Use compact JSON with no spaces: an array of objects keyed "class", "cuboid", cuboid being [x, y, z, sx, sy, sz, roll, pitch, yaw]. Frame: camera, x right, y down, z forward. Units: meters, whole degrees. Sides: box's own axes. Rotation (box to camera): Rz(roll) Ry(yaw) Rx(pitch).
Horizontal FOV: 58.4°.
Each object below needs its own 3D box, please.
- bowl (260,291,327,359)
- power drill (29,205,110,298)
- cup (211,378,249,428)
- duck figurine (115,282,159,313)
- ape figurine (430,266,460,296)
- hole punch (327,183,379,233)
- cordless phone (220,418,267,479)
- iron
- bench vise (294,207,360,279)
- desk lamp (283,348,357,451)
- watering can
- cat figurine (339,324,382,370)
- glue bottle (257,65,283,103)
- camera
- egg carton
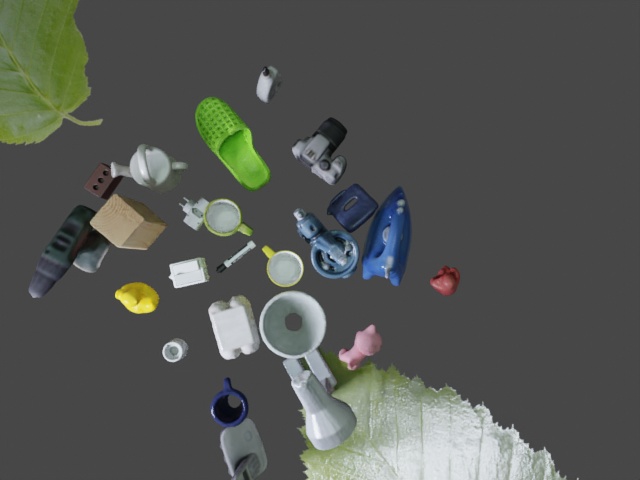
[{"class":"bowl","cuboid":[-0.067,0.209,1.444,0.167,0.074,0.167,0,88,-1]},{"class":"power drill","cuboid":[-0.588,0.030,1.371,0.075,0.208,0.230,25,87,0]},{"class":"cup","cuboid":[-0.221,0.395,1.423,0.091,0.095,0.118,-7,88,-1]},{"class":"duck figurine","cuboid":[-0.460,0.146,1.431,0.104,0.086,0.077,20,87,0]},{"class":"ape figurine","cuboid":[0.321,0.105,1.449,0.078,0.092,0.076,-9,88,-1]},{"class":"hole punch","cuboid":[0.080,-0.081,1.450,0.109,0.091,0.101,-42,89,-2]},{"class":"cordless phone","cuboid":[-0.191,0.522,1.374,0.094,0.185,0.148,-23,88,-2]},{"class":"iron","cuboid":[0.181,-0.019,1.425,0.118,0.141,0.258,11,88,-1]},{"class":"bench vise","cuboid":[0.006,0.015,1.380,0.207,0.219,0.121,31,87,0]},{"class":"desk lamp","cuboid":[-0.008,0.374,1.370,0.118,0.213,0.203,-31,89,-2]},{"class":"watering can","cuboid":[-0.415,-0.172,1.390,0.173,0.194,0.101,-27,88,-2]},{"class":"cat figurine","cuboid":[0.108,0.271,1.424,0.067,0.117,0.128,40,87,1]},{"class":"glue bottle","cuboid":[-0.128,-0.396,1.416,0.037,0.173,0.078,35,87,1]},{"class":"camera","cuboid":[0.019,-0.233,1.450,0.143,0.100,0.137,39,87,0]},{"class":"egg carton","cuboid":[-0.214,0.219,1.442,0.107,0.069,0.150,-17,88,-2]}]
